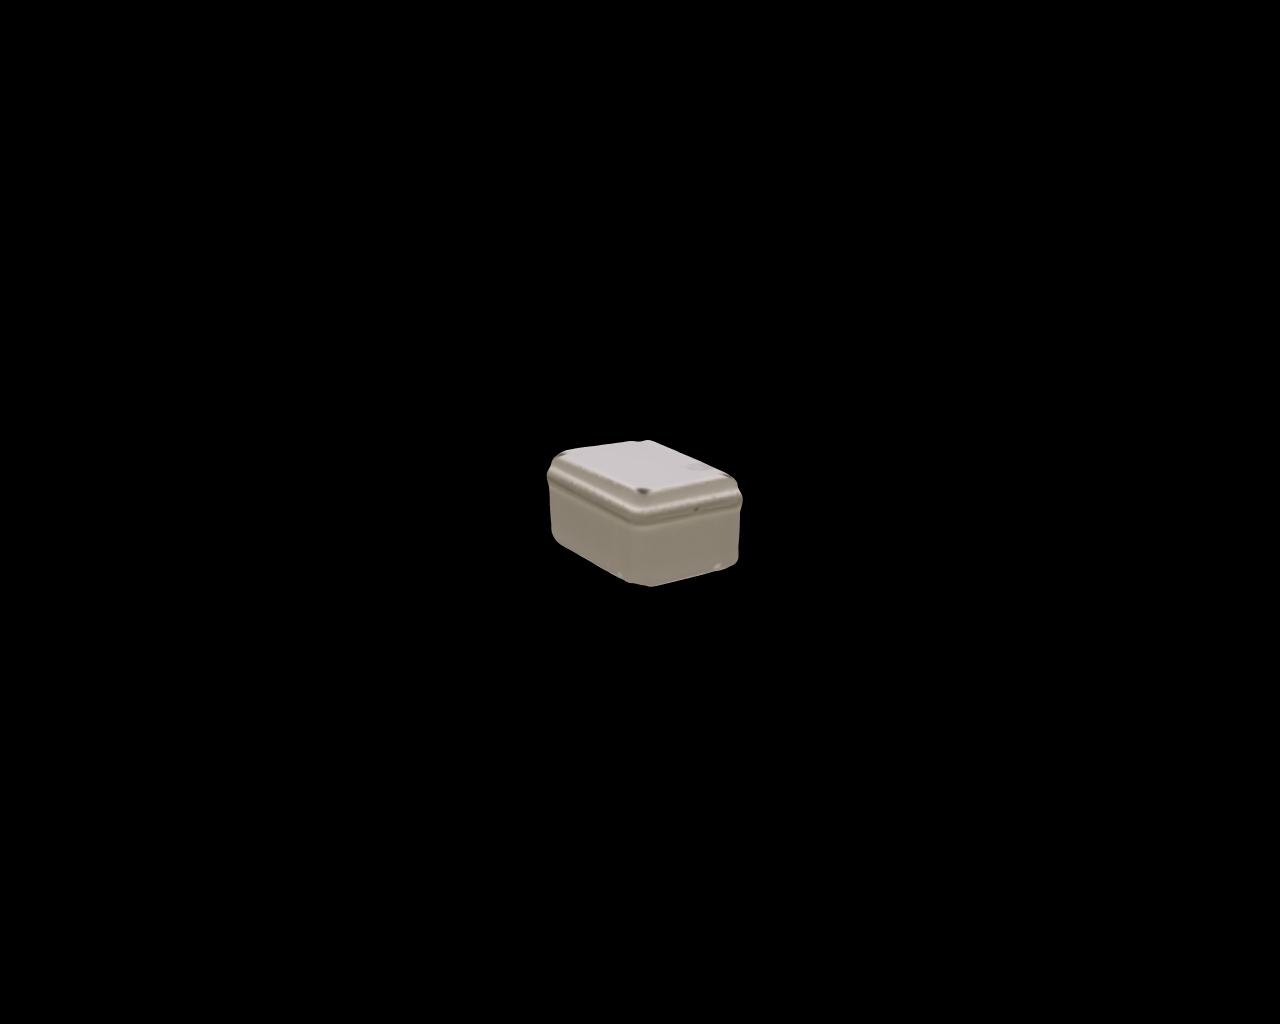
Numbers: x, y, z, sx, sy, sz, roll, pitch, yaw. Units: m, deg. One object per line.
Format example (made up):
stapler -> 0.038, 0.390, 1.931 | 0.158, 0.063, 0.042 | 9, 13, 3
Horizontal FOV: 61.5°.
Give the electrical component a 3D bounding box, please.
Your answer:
electrical component -> 0.001, -0.003, 0.650 | 0.078, 0.057, 0.113 | -11, 21, -30
